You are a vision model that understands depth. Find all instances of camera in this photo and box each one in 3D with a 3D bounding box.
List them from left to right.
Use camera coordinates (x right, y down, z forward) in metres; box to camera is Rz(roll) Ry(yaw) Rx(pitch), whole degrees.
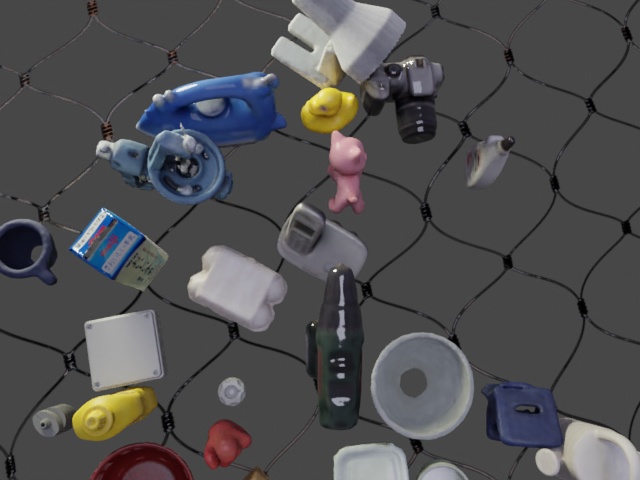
[{"bbox_3d":[0.151,-0.244,1.005,0.143,0.100,0.137,-5,80,-6],"label":"camera"}]

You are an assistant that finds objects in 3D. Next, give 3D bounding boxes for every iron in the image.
[{"bbox_3d":[-0.187,-0.226,0.949,0.258,0.141,0.118,-10,81,-7],"label":"iron"}]

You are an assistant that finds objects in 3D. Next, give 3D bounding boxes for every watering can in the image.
[{"bbox_3d":[0.419,0.340,0.879,0.173,0.194,0.101,-20,82,-8],"label":"watering can"}]

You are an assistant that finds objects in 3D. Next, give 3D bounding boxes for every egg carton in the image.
[{"bbox_3d":[-0.133,0.078,0.937,0.150,0.069,0.107,26,79,0],"label":"egg carton"}]

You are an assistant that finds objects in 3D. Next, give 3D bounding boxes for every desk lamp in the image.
[{"bbox_3d":[0.025,-0.336,0.952,0.203,0.213,0.118,32,79,1],"label":"desk lamp"}]

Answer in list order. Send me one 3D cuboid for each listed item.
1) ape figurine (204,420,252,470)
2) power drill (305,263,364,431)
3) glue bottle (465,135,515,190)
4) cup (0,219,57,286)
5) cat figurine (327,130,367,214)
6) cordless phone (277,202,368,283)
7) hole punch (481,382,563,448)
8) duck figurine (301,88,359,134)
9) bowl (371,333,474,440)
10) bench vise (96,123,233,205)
[{"bbox_3d":[-0.144,0.318,0.882,0.078,0.092,0.076,-11,81,-7],"label":"ape figurine"},{"bbox_3d":[0.021,0.161,0.866,0.075,0.208,0.230,-1,80,-5],"label":"power drill"},{"bbox_3d":[0.288,-0.141,0.963,0.037,0.173,0.078,-1,80,-5],"label":"glue bottle"},{"bbox_3d":[-0.445,0.029,0.903,0.092,0.095,0.118,-44,86,-11],"label":"cup"},{"bbox_3d":[0.048,-0.115,0.964,0.067,0.117,0.128,-5,80,-6],"label":"cat figurine"},{"bbox_3d":[0.008,0.003,0.904,0.147,0.185,0.094,27,79,0],"label":"cordless phone"},{"bbox_3d":[0.329,0.284,0.933,0.108,0.091,0.101,4,80,-5],"label":"hole punch"},{"bbox_3d":[0.019,-0.236,0.998,0.104,0.086,0.077,-18,82,-8],"label":"duck figurine"},{"bbox_3d":[0.159,0.235,0.934,0.167,0.074,0.167,1,80,-5],"label":"bowl"},{"bbox_3d":[-0.244,-0.115,0.884,0.207,0.219,0.121,-6,80,-6],"label":"bench vise"}]
